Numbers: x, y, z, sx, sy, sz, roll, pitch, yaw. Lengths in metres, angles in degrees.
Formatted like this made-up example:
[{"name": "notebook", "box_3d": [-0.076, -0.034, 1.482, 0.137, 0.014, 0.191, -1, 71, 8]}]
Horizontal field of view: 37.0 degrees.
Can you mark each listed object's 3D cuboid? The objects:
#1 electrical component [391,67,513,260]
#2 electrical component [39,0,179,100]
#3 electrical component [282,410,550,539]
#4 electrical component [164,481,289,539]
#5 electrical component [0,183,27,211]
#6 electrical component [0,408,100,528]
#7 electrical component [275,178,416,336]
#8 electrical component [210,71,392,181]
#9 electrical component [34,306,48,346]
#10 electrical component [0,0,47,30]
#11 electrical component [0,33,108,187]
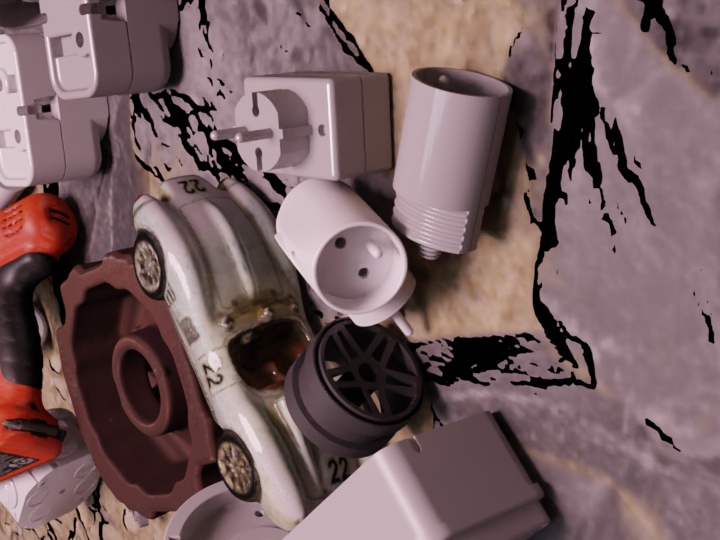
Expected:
[{"name": "electrical component", "box_3d": [0.037, -0.043, 0.468, 0.043, 0.043, 0.081, 30, 122, 38]}, {"name": "electrical component", "box_3d": [-0.146, -0.149, 0.624, 0.054, 0.059, 0.095, 5, 105, 46]}, {"name": "electrical component", "box_3d": [0.024, 0.123, 0.503, 0.113, 0.078, 0.057, -50, 62, 42]}, {"name": "electrical component", "box_3d": [-0.052, 0.169, 0.580, 0.108, 0.108, 0.060, 33, 130, 37]}, {"name": "electrical component", "box_3d": [-0.274, -0.059, 0.803, 0.065, 0.044, 0.044, -36, 74, 41]}, {"name": "electrical component", "box_3d": [-0.231, 0.144, 0.785, 0.051, 0.080, 0.080, 43, 129, 24]}, {"name": "electrical component", "box_3d": [0.000, 0.000, 0.511, 0.079, 0.044, 0.077, 52, 180, -25]}, {"name": "electrical component", "box_3d": [-0.034, -0.068, 0.513, 0.066, 0.077, 0.047, 12, 110, 45]}, {"name": "electrical component", "box_3d": [-0.274, 0.052, 0.835, 0.065, 0.044, 0.044, -26, 82, 52]}, {"name": "electrical component", "box_3d": [-0.208, -0.198, 0.653, 0.064, 0.099, 0.099, 47, 131, 19]}, {"name": "electrical component", "box_3d": [-0.204, -0.105, 0.700, 0.054, 0.059, 0.095, 6, 105, 46]}]
